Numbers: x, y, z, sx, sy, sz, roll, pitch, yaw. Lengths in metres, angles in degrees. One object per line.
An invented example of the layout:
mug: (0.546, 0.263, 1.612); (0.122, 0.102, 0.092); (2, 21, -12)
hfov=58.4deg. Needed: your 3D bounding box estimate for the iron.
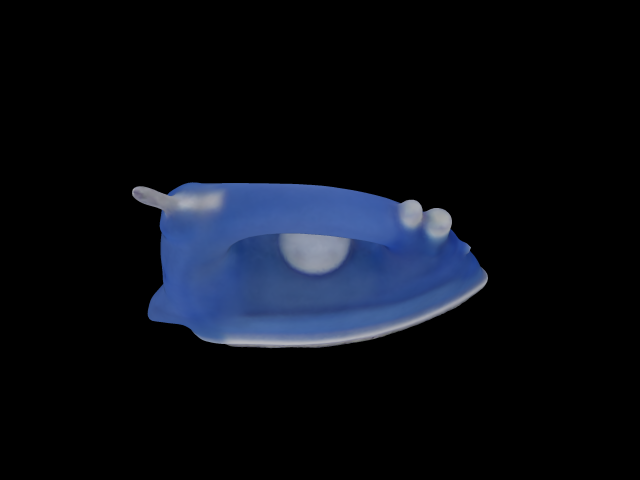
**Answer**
iron: (0.004, 0.001, 0.400); (0.258, 0.141, 0.118); (0, 65, 0)
